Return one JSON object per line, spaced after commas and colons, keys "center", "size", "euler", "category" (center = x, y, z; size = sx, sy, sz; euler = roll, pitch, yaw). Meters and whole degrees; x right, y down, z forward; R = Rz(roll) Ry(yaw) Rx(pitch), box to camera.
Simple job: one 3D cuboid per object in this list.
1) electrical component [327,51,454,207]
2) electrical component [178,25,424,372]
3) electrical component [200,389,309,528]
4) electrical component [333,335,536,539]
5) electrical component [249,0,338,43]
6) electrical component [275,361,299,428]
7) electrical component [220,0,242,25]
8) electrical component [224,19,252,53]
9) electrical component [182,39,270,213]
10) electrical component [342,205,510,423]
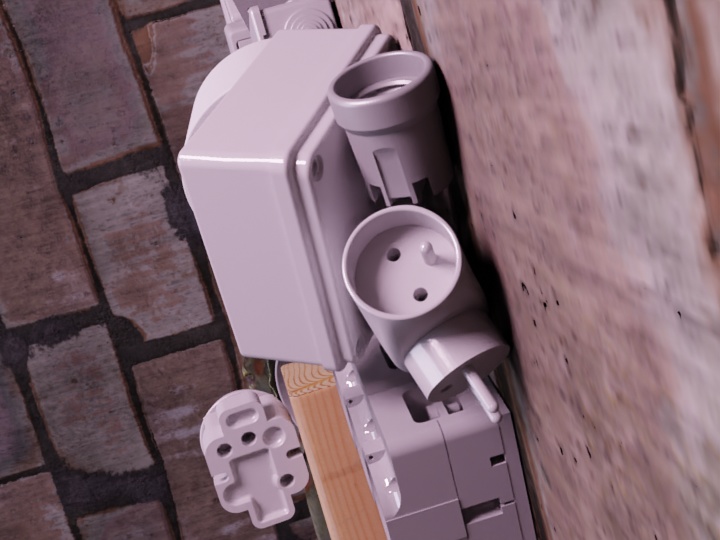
{"center": [0.013, -0.052, 0.400], "size": [0.040, 0.040, 0.046], "euler": [-113, 3, -57], "category": "electrical component"}
{"center": [-0.019, -0.032, 0.460], "size": [0.108, 0.056, 0.108], "euler": [-62, -31, -45], "category": "electrical component"}
{"center": [-0.065, 0.105, 0.643], "size": [0.057, 0.058, 0.078], "euler": [-132, 26, -70], "category": "electrical component"}
{"center": [0.029, 0.078, 0.527], "size": [0.150, 0.062, 0.089], "euler": [-116, 11, -66], "category": "electrical component"}
{"center": [-0.033, -0.117, 0.660], "size": [0.100, 0.048, 0.099], "euler": [-152, 46, -84], "category": "electrical component"}
{"center": [-0.005, 0.085, 0.749], "size": [0.099, 0.064, 0.099], "euler": [19, 116, 42], "category": "electrical component"}
{"center": [-0.078, -0.195, 0.883], "size": [0.108, 0.056, 0.108], "euler": [-111, 6, -45], "category": "electrical component"}
{"center": [-0.061, -0.152, 0.791], "size": [0.061, 0.062, 0.096], "euler": [-119, 13, -69], "category": "electrical component"}
{"center": [-0.036, -0.065, 0.546], "size": [0.060, 0.108, 0.108], "euler": [-102, -1, -53], "category": "electrical component"}
{"center": [0.031, 0.023, 0.409], "size": [0.079, 0.043, 0.077], "euler": [57, 178, 22], "category": "electrical component"}
